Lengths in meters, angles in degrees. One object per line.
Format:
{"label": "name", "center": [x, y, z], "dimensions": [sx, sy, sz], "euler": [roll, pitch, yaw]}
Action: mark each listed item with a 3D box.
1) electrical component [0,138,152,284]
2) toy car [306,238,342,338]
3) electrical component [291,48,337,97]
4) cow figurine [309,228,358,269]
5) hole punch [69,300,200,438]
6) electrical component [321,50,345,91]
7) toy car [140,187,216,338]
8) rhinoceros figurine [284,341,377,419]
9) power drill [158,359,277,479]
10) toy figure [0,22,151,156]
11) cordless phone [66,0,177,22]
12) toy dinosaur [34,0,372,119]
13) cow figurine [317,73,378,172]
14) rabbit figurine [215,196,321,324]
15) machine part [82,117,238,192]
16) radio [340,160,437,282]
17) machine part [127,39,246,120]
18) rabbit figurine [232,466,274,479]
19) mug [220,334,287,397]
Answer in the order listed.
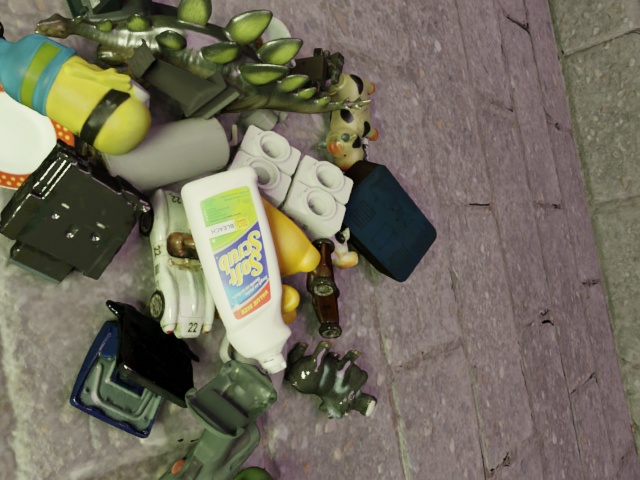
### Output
{"label": "electrical component", "center": [-0.269, -0.021, 0.579], "dimensions": [0.114, 0.058, 0.134], "euler": [35, 94, -35]}
{"label": "toy car", "center": [0.006, 0.080, 0.852], "dimensions": [0.202, 0.053, 0.089], "euler": [80, 10, -54]}
{"label": "electrical component", "center": [-0.011, -0.296, 0.979], "dimensions": [0.045, 0.078, 0.102], "euler": [44, 40, -62]}
{"label": "cow figurine", "center": [-0.003, -0.002, 0.916], "dimensions": [0.167, 0.068, 0.098], "euler": [16, 63, -45]}
{"label": "hole punch", "center": [-0.215, 0.154, 0.627], "dimensions": [0.142, 0.092, 0.116], "euler": [40, 15, -31]}
{"label": "electrical component", "center": [0.019, -0.329, 1.026], "dimensions": [0.021, 0.063, 0.094], "euler": [31, 57, -40]}
{"label": "toy car", "center": [-0.181, 0.027, 0.687], "dimensions": [0.073, 0.056, 0.202], "euler": [11, 57, -47]}
{"label": "rhinoceros figurine", "center": [0.026, 0.233, 0.879], "dimensions": [0.190, 0.073, 0.112], "euler": [35, 54, -38]}
{"label": "power drill", "center": [-0.135, 0.251, 0.614], "dimensions": [0.232, 0.086, 0.207], "euler": [-31, 145, -56]}
{"label": "toy figure", "center": [-0.271, -0.159, 0.578], "dimensions": [0.180, 0.082, 0.089], "euler": [23, 100, -16]}
{"label": "cordless phone", "center": [-0.252, -0.346, 0.727], "dimensions": [0.184, 0.089, 0.146], "euler": [-22, 96, -61]}
{"label": "toy dinosaur", "center": [-0.127, -0.223, 0.726], "dimensions": [0.471, 0.199, 0.105], "euler": [3, 75, -47]}
{"label": "cow figurine", "center": [0.053, -0.223, 1.023], "dimensions": [0.127, 0.086, 0.195], "euler": [12, 73, -53]}
{"label": "rabbit figurine", "center": [-0.093, 0.051, 0.757], "dimensions": [0.162, 0.121, 0.173], "euler": [44, 68, 12]}
{"label": "machine part", "center": [-0.204, -0.107, 0.684], "dimensions": [0.243, 0.079, 0.079], "euler": [-24, 99, -40]}
{"label": "radio", "center": [0.115, -0.035, 1.010], "dimensions": [0.131, 0.073, 0.229], "euler": [-51, 124, -8]}
{"label": "machine part", "center": [-0.161, -0.184, 0.635], "dimensions": [0.138, 0.084, 0.039], "euler": [21, 59, -53]}
{"label": "rabbit figurine", "center": [-0.095, 0.363, 0.673], "dimensions": [0.170, 0.121, 0.158], "euler": [-95, -174, -46]}
{"label": "mug", "center": [-0.096, 0.159, 0.763], "dimensions": [0.109, 0.081, 0.107], "euler": [44, 40, -27]}
